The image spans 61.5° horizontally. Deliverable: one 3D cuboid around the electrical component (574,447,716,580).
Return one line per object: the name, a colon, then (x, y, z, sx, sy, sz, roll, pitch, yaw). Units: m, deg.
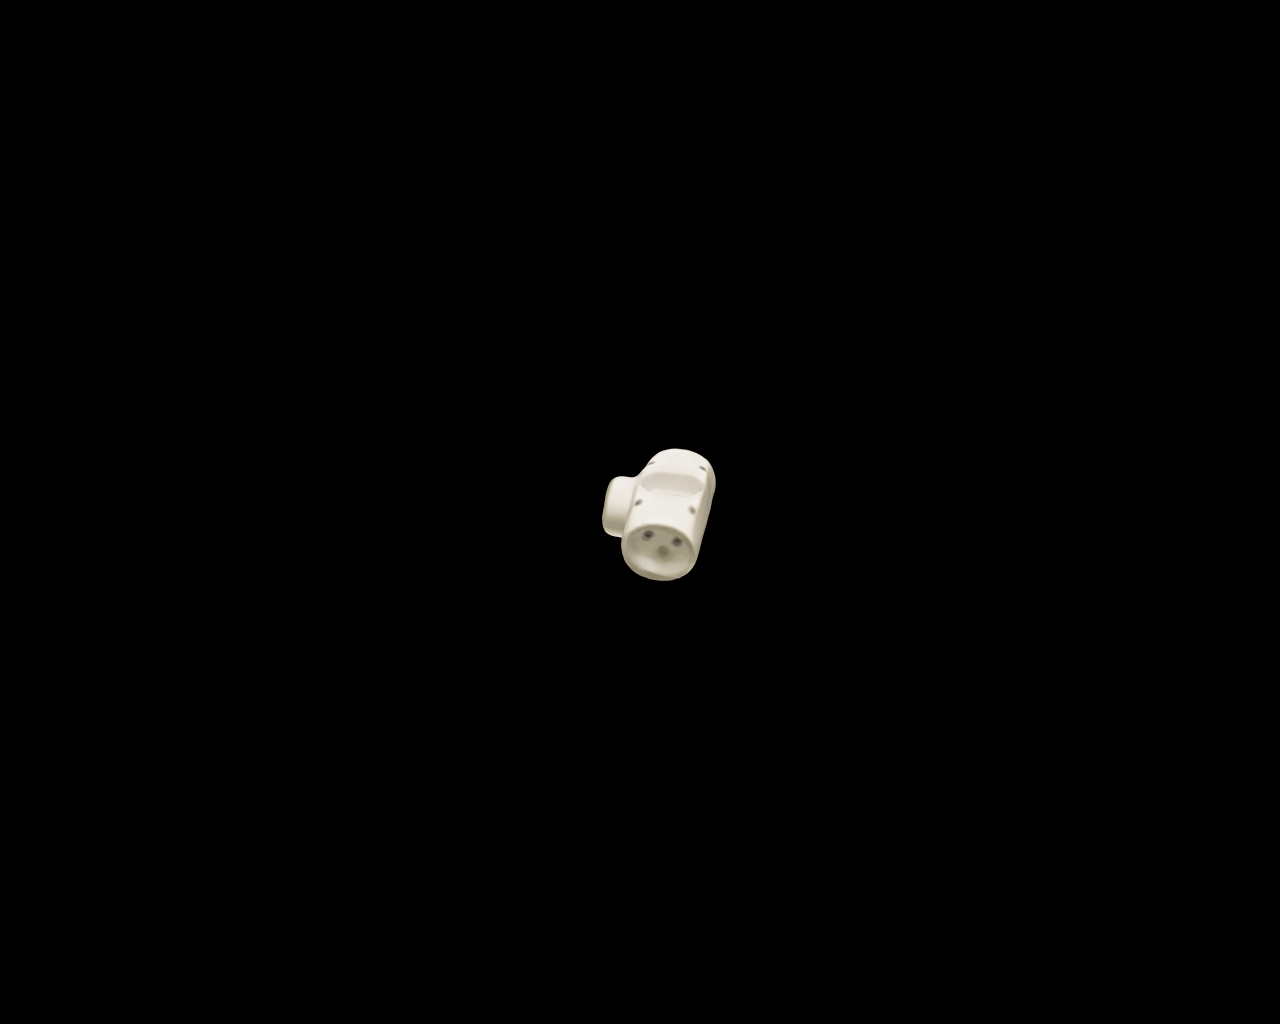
electrical component: (0.001, -0.003, 0.650, 0.079, 0.043, 0.077, 8, 40, 10)
